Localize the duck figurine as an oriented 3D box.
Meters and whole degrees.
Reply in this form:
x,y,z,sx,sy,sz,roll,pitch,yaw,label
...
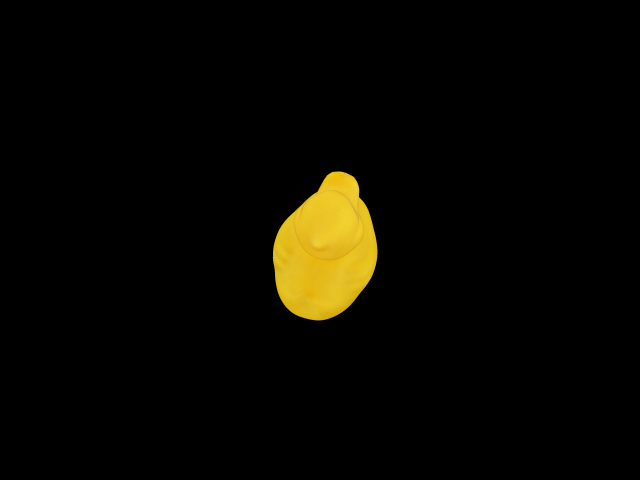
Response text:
x,y,z,sx,sy,sz,roll,pitch,yaw,label
0.004,0.001,0.400,0.077,0.086,0.104,17,75,5,duck figurine
